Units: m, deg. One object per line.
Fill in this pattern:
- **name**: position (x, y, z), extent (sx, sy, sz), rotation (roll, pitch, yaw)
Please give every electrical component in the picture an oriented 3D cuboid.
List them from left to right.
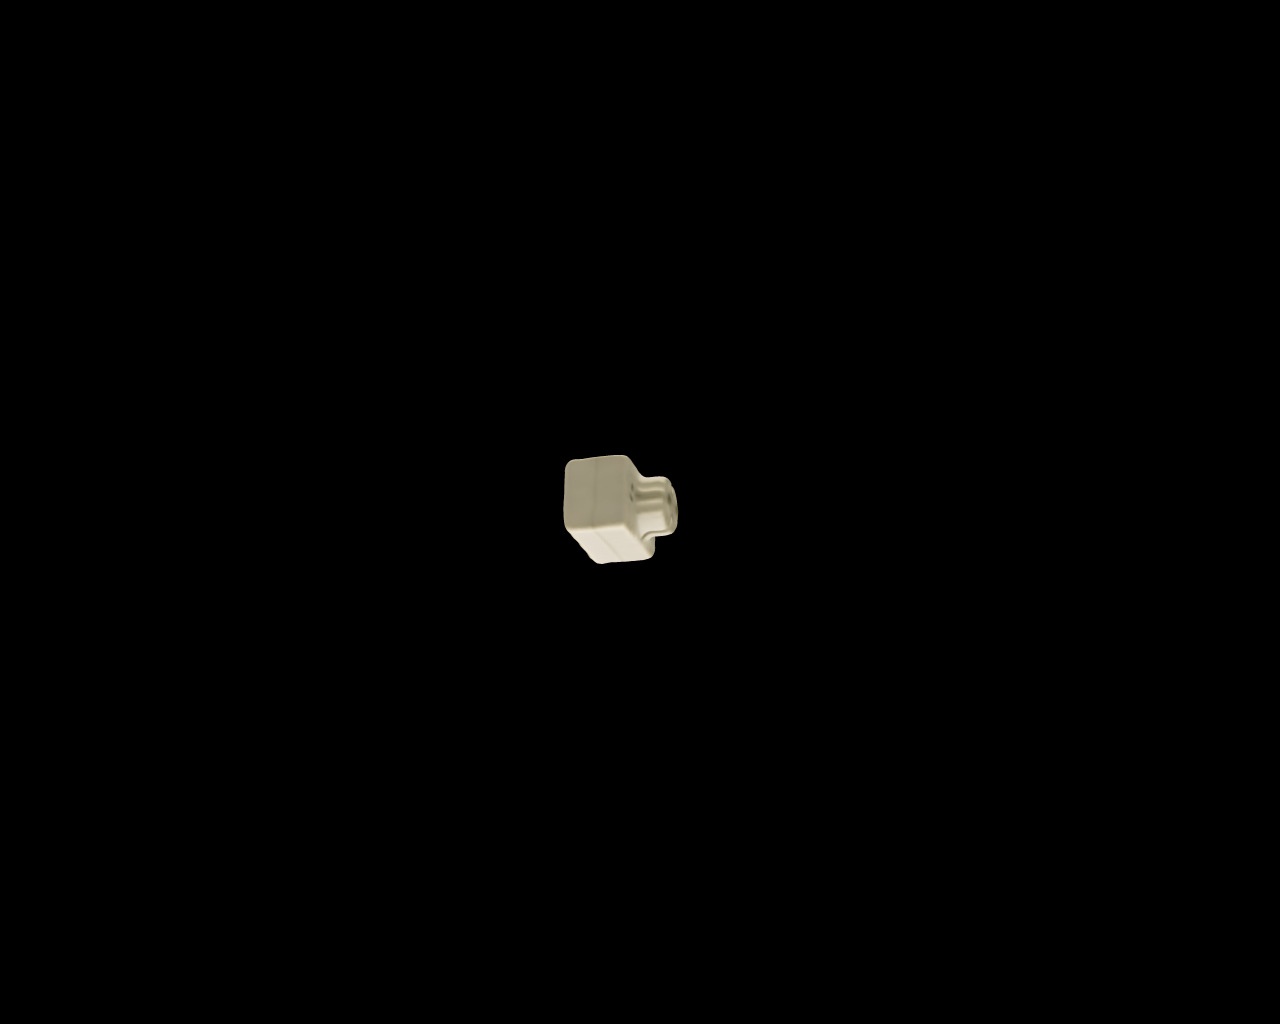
- **electrical component**: position (0.001, -0.003, 0.650), extent (0.077, 0.047, 0.065), rotation (-6, -23, 14)
